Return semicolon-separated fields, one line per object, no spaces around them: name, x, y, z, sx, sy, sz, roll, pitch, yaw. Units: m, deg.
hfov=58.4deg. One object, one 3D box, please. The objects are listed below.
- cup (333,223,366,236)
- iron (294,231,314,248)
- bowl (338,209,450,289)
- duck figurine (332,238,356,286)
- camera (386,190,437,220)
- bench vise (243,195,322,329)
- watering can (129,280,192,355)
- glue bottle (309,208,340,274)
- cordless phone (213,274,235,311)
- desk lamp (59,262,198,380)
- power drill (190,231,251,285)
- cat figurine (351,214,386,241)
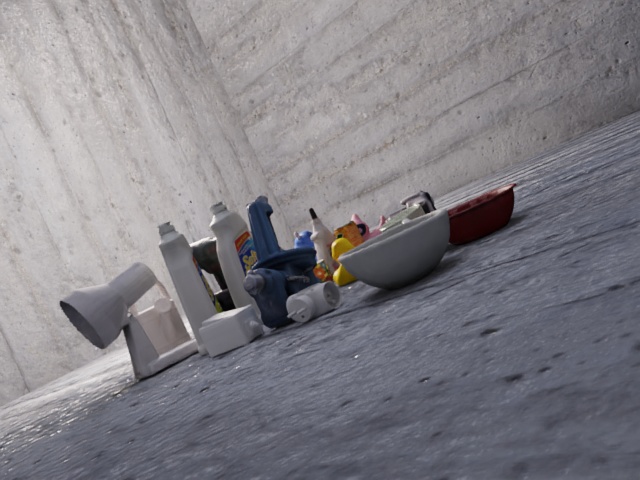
cup;0.078;0.016;1.419;0.118;0.095;0.091;-25;1;-27
iron;-0.022;0.029;1.785;0.118;0.141;0.259;-25;1;12
bowl;0.113;0.022;0.798;0.167;0.075;0.167;-25;1;1
duck figurine;0.052;0.038;1.134;0.077;0.086;0.105;-25;1;11
camera;0.248;-0.069;1.564;0.136;0.101;0.143;-25;1;15
bench vise;-0.073;0.025;0.979;0.121;0.220;0.207;-25;1;4
watering can;-0.372;0.172;1.314;0.172;0.194;0.101;-24;2;36
glue bottle;0.012;0.005;1.334;0.037;0.173;0.078;-23;2;44
cordless phone;-0.244;0.117;1.331;0.147;0.185;0.094;-25;1;2
desk lamp;-0.364;0.161;1.111;0.204;0.213;0.117;-26;2;-36
power drill;-0.200;0.086;1.234;0.229;0.208;0.076;-25;1;14
cat figurine;0.121;-0.018;1.483;0.127;0.118;0.067;-24;1;18
